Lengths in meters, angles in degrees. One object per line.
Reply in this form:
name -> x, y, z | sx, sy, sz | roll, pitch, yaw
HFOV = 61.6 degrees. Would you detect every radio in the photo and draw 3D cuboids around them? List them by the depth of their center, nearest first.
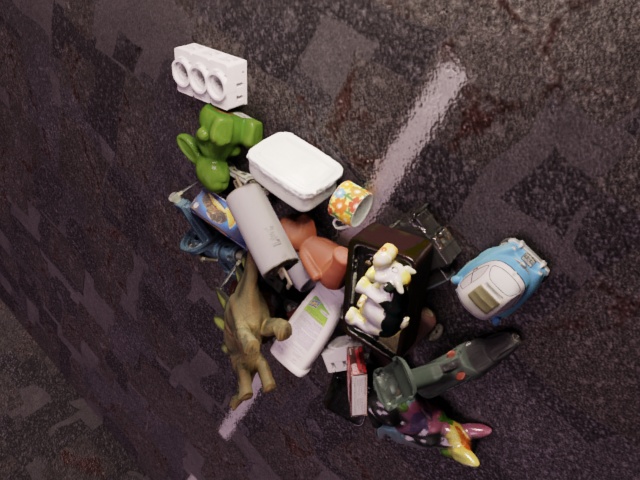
radio -> 0.112, 0.090, 0.940 | 0.131, 0.073, 0.229 | 24, 128, 29

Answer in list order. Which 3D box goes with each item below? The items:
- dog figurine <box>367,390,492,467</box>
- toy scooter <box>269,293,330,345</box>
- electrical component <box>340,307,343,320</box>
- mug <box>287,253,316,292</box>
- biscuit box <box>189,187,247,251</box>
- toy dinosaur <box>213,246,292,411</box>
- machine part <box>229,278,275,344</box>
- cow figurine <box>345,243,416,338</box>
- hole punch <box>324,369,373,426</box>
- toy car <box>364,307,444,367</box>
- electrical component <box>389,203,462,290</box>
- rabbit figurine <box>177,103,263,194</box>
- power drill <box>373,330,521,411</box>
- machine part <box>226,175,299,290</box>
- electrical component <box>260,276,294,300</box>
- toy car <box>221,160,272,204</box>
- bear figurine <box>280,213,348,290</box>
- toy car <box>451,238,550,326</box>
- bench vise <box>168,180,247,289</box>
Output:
dog figurine -> 0.220, 0.362, 1.068 | 0.219, 0.108, 0.191 | 11, 141, 33
toy scooter -> -0.044, 0.221, 1.252 | 0.135, 0.075, 0.183 | 37, 130, 18
electrical component -> 0.089, 0.129, 1.067 | 0.102, 0.045, 0.078 | -11, 118, 8
mug -> -0.041, 0.049, 1.143 | 0.107, 0.081, 0.109 | 57, 145, 16
biscuit box -> -0.186, -0.032, 1.174 | 0.202, 0.059, 0.063 | 35, 169, -5
toy dinosaur -> -0.155, 0.166, 1.131 | 0.199, 0.105, 0.470 | 41, 125, 43
machine part -> -0.170, 0.172, 1.298 | 0.179, 0.056, 0.179 | 0, 90, 56
cow figurine -> 0.106, 0.086, 0.841 | 0.098, 0.068, 0.167 | 31, 136, 16
hole punch -> 0.086, 0.340, 1.210 | 0.142, 0.092, 0.115 | 22, 96, 35
toy car -> 0.162, 0.193, 1.060 | 0.089, 0.053, 0.202 | 31, 136, 0
electrical component -> 0.176, 0.018, 0.937 | 0.134, 0.058, 0.115 | 54, 140, 2
rabbit figurine -> -0.221, -0.184, 1.097 | 0.159, 0.121, 0.170 | 29, 113, 28
power drill -> 0.208, 0.222, 0.933 | 0.232, 0.207, 0.086 | -49, 60, 47
machine part -> -0.109, -0.018, 1.007 | 0.079, 0.079, 0.243 | -46, 66, 47
electrical component -> -0.104, 0.071, 1.231 | 0.119, 0.048, 0.074 | 42, 136, 12
toy car -> -0.183, -0.120, 1.178 | 0.202, 0.056, 0.073 | 30, 125, 24
bear figurine -> -0.004, 0.000, 1.048 | 0.196, 0.120, 0.132 | 47, 134, 17
toy car -> 0.276, 0.076, 0.849 | 0.109, 0.103, 0.161 | 48, 139, 7
bench vise -> -0.265, -0.012, 1.257 | 0.224, 0.129, 0.240 | 25, 152, 54
